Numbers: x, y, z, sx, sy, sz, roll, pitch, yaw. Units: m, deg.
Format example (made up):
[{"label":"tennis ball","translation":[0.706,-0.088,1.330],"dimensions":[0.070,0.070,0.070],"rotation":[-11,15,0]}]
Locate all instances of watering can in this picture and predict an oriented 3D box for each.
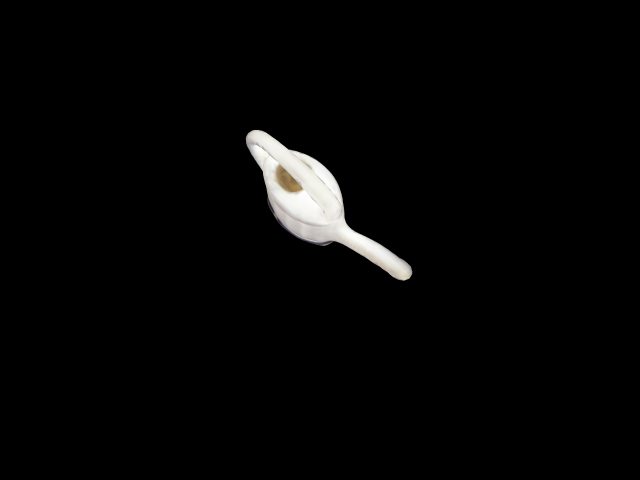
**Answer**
[{"label":"watering can","translation":[0.003,-0.043,0.850],"dimensions":[0.105,0.350,0.221],"rotation":[-43,-11,-9]}]
